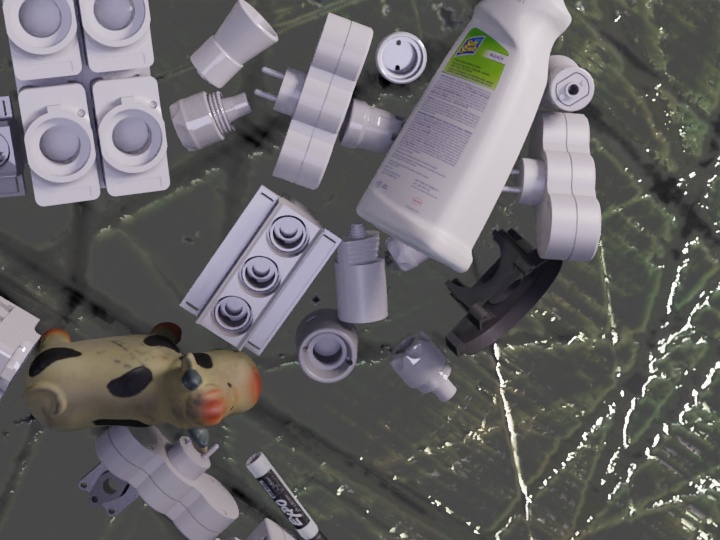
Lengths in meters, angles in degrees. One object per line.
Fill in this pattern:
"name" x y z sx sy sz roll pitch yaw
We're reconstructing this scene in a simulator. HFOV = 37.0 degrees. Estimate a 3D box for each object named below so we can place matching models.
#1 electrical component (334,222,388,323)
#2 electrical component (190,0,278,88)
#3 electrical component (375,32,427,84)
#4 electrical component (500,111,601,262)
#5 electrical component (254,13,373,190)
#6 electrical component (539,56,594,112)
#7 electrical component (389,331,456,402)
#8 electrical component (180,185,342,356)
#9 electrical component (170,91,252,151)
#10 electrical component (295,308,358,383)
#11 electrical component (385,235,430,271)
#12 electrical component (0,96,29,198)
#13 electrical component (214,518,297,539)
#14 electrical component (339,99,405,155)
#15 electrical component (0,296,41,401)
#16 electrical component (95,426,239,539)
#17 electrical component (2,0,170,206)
"electrical component" 0.000 0.000 0.910 0.043 0.043 0.081 -4 105 -1
"electrical component" -0.103 -0.178 0.860 0.065 0.044 0.044 -42 103 13
"electrical component" 0.031 -0.171 0.864 0.040 0.046 0.040 -1 105 -2
"electrical component" 0.145 -0.070 0.858 0.074 0.138 0.052 4 144 -3
"electrical component" -0.047 -0.140 0.865 0.074 0.052 0.138 19 104 -7
"electrical component" 0.164 -0.148 0.866 0.044 0.065 0.044 -1 105 -2
"electrical component" 0.058 0.087 0.937 0.043 0.043 0.062 -39 104 8
"electrical component" -0.082 -0.002 0.896 0.079 0.063 0.121 34 101 -10
"electrical component" -0.119 -0.125 0.871 0.062 0.043 0.043 -21 105 2
"electrical component" -0.028 0.066 0.925 0.055 0.047 0.055 -1 105 -2
"electrical component" 0.054 -0.027 0.910 0.061 0.035 0.035 -33 104 4
"electrical component" -0.331 -0.096 0.860 0.121 0.063 0.078 -5 105 -1
"electrical component" -0.107 0.264 0.965 0.076 0.047 0.083 37 101 -28
"electrical component" 0.010 -0.115 0.882 0.046 0.040 0.040 14 104 -11
"electrical component" -0.334 0.102 0.900 0.062 0.089 0.150 33 101 -10
"electrical component" -0.157 0.172 0.945 0.074 0.052 0.138 -44 103 9
"electrical component" -0.214 -0.151 0.839 0.105 0.060 0.186 -9 106 -15
